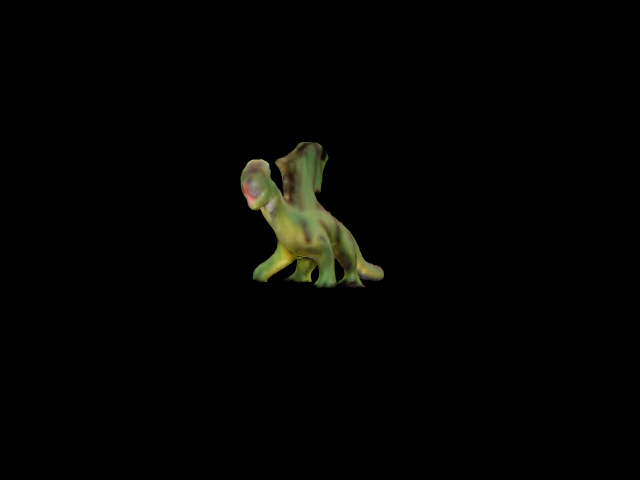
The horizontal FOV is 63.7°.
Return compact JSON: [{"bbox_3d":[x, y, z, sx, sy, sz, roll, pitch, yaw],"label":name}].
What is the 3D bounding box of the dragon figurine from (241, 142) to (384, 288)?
[{"bbox_3d":[0.003,-0.043,0.850,0.122,0.243,0.410,-3,-3,32],"label":"dragon figurine"}]
